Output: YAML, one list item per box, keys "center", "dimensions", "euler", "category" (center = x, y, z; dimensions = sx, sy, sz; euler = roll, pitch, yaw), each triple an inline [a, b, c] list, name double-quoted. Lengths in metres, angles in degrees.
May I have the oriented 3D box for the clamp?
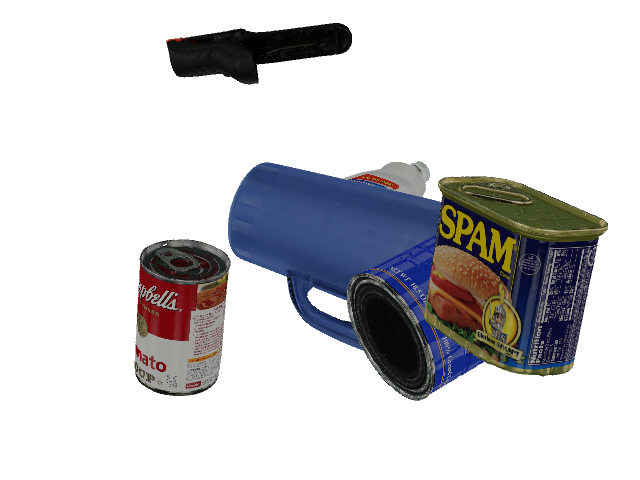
- center: [-0.060, -0.157, 0.883]
  dimensions: [0.120, 0.039, 0.172]
  euler: [-16, 21, -35]
  category: "clamp"

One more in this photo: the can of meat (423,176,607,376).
- center: [0.103, 0.018, 0.592]
  dimensions: [0.057, 0.084, 0.102]
  euler: [-3, 20, -28]
  category: "can of meat"

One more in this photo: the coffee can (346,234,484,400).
- center: [0.106, 0.042, 0.800]
  dimensions: [0.140, 0.103, 0.103]
  euler: [-26, 11, -23]
  category: "coffee can"

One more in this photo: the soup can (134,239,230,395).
- center: [-0.107, 0.059, 0.820]
  dimensions: [0.068, 0.102, 0.068]
  euler: [6, 26, -3]
  category: "soup can"

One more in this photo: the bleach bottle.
- center: [0.039, -0.043, 1.333]
  dimensions: [0.103, 0.068, 0.250]
  euler: [28, 44, 36]
  category: "bleach bottle"

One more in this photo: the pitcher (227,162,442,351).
- center: [0.027, 0.009, 1.089]
  dimensions: [0.243, 0.145, 0.149]
  euler: [17, 23, 21]
  category: "pitcher"
